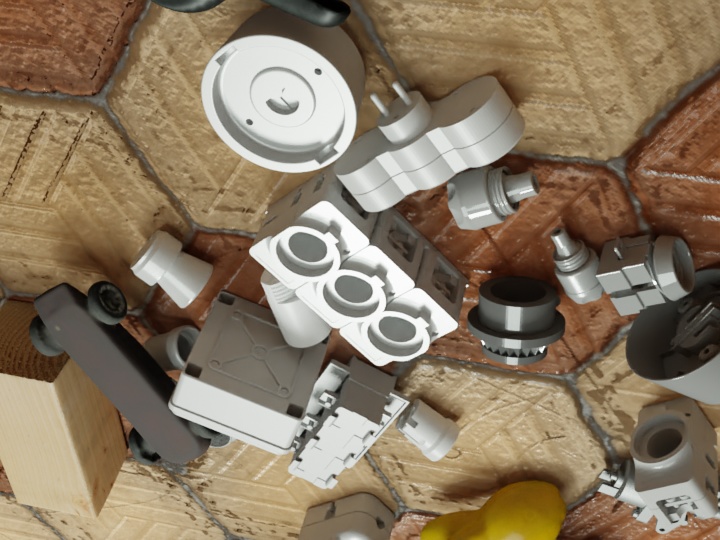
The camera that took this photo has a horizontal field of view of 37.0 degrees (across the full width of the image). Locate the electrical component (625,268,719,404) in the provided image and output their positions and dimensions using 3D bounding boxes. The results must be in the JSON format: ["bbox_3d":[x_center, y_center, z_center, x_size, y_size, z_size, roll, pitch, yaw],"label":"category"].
[{"bbox_3d":[0.251,0.047,0.781,0.064,0.099,0.099,28,134,-18],"label":"electrical component"}]

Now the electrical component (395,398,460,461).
[{"bbox_3d":[0.060,0.143,0.969,0.046,0.040,0.040,39,131,-10],"label":"electrical component"}]

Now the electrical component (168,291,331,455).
[{"bbox_3d":[-0.092,0.087,0.916,0.109,0.108,0.056,22,132,-3],"label":"electrical component"}]

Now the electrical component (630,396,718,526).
[{"bbox_3d":[0.258,0.153,0.880,0.050,0.089,0.055,-22,122,32],"label":"electrical component"}]

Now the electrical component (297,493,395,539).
[{"bbox_3d":[-0.017,0.274,1.100,0.095,0.059,0.053,-25,120,34],"label":"electrical component"}]

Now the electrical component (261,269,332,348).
[{"bbox_3d":[-0.055,0.020,0.888,0.043,0.043,0.081,-3,131,20],"label":"electrical component"}]

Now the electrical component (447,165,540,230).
[{"bbox_3d":[0.097,-0.055,0.772,0.062,0.043,0.043,-15,126,27],"label":"electrical component"}]

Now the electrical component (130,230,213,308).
[{"bbox_3d":[-0.158,-0.001,0.899,0.055,0.045,0.045,38,131,-17],"label":"electrical component"}]

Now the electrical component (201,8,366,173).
[{"bbox_3d":[-0.048,-0.128,0.737,0.108,0.060,0.108,9,133,10],"label":"electrical component"}]

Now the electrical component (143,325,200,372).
[{"bbox_3d":[-0.170,0.073,0.976,0.046,0.040,0.040,-14,126,34],"label":"electrical component"}]

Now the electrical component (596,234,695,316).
[{"bbox_3d":[0.211,0.001,0.787,0.055,0.048,0.066,-14,126,37],"label":"electrical component"}]

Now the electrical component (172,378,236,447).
[{"bbox_3d":[-0.146,0.126,1.013,0.077,0.044,0.079,-23,121,33],"label":"electrical component"}]

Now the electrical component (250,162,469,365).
[{"bbox_3d":[0.000,0.000,0.839,0.089,0.061,0.150,-30,117,36],"label":"electrical component"}]

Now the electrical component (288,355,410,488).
[{"bbox_3d":[-0.019,0.142,0.975,0.079,0.063,0.121,27,134,-9],"label":"electrical component"}]

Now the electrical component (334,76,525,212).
[{"bbox_3d":[0.037,-0.098,0.744,0.138,0.052,0.073,-22,122,32],"label":"electrical component"}]

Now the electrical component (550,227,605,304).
[{"bbox_3d":[0.161,-0.006,0.803,0.035,0.035,0.061,-18,121,30],"label":"electrical component"}]
